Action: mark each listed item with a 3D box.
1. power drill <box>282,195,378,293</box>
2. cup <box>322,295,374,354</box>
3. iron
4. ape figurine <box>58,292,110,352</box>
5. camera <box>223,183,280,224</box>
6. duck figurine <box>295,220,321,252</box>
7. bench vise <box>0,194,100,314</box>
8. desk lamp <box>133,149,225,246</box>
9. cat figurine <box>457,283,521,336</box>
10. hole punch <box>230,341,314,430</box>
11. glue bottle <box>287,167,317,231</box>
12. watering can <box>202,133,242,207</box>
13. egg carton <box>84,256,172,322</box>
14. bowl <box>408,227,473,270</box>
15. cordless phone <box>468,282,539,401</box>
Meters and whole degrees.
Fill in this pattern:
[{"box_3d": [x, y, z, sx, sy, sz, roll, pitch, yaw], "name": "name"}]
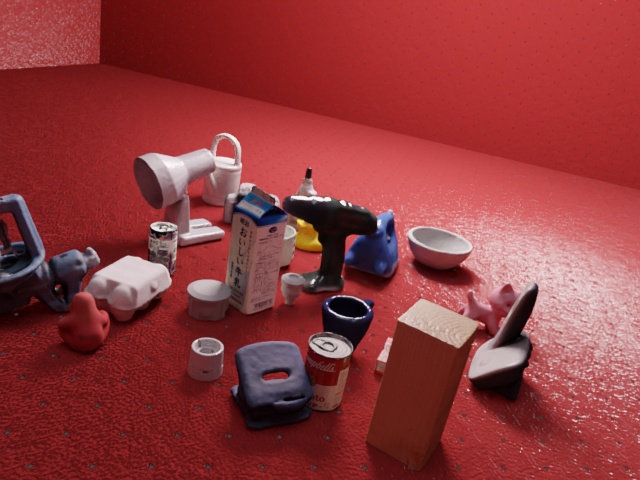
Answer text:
[{"box_3d": [0.011, 0.004, 1.216, 0.230, 0.208, 0.075, -3, 26, -31], "name": "power drill"}, {"box_3d": [0.050, 0.156, 1.021, 0.091, 0.095, 0.118, 27, 27, 34], "name": "cup"}, {"box_3d": [0.147, -0.008, 1.396, 0.118, 0.141, 0.259, 17, 23, 15], "name": "iron"}, {"box_3d": [-0.372, 0.124, 0.906, 0.078, 0.092, 0.076, 0, 25, -25], "name": "ape figurine"}, {"box_3d": [-0.178, -0.102, 1.525, 0.143, 0.101, 0.136, 8, 22, -6], "name": "camera"}, {"box_3d": [-0.016, -0.023, 1.430, 0.104, 0.086, 0.077, 8, 23, -8], "name": "duck figurine"}, {"box_3d": [-0.483, 0.015, 0.947, 0.121, 0.220, 0.208, 25, 26, 31], "name": "bench vise"}, {"box_3d": [-0.319, -0.102, 1.310, 0.117, 0.213, 0.204, 29, 28, 37], "name": "desk lamp"}, {"box_3d": [0.358, 0.134, 1.186, 0.128, 0.118, 0.067, 9, 22, -5], "name": "cat figurine"}, {"box_3d": [-0.067, 0.210, 0.841, 0.109, 0.091, 0.100, -2, 26, -28], "name": "hole punch"}, {"box_3d": [-0.040, -0.107, 1.506, 0.078, 0.173, 0.037, 21, 24, 23], "name": "glue bottle"}, {"box_3d": [-0.269, -0.196, 1.586, 0.101, 0.194, 0.173, 11, 22, 0], "name": "watering can"}, {"box_3d": [-0.344, 0.085, 1.040, 0.107, 0.069, 0.150, 16, 23, 12], "name": "egg carton"}, {"box_3d": [0.299, 0.030, 1.464, 0.167, 0.075, 0.167, 9, 22, -4], "name": "bowl"}, {"box_3d": [0.331, 0.168, 1.002, 0.094, 0.185, 0.148, 17, 23, 16], "name": "cordless phone"}]
